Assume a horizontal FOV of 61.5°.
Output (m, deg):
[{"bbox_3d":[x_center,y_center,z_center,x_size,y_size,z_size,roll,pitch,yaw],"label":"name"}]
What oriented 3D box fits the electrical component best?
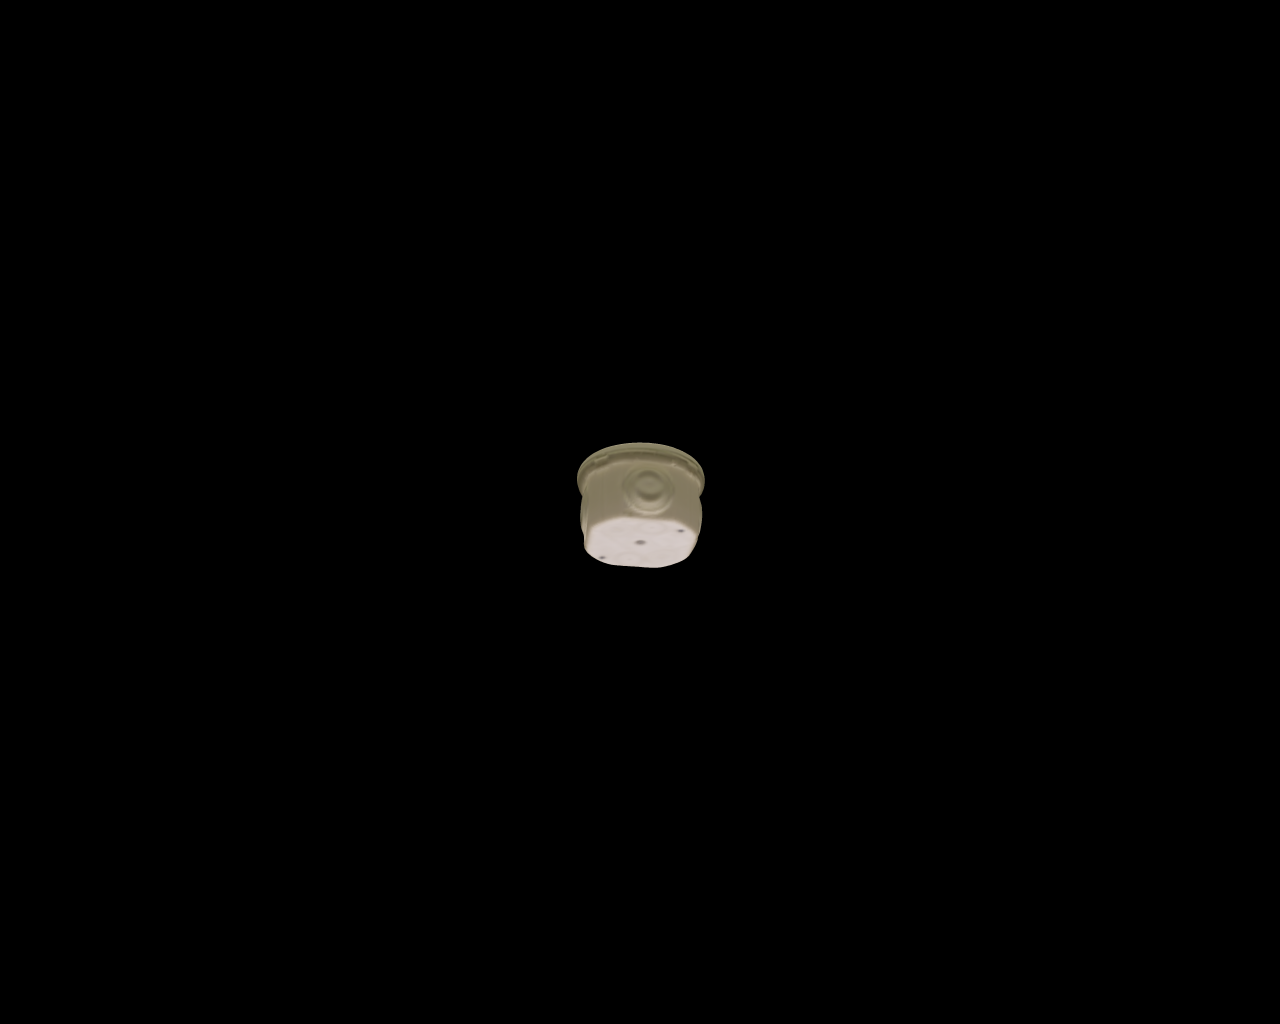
[{"bbox_3d":[0.001,-0.003,0.650,0.080,0.051,0.080,0,-29,0],"label":"electrical component"}]
